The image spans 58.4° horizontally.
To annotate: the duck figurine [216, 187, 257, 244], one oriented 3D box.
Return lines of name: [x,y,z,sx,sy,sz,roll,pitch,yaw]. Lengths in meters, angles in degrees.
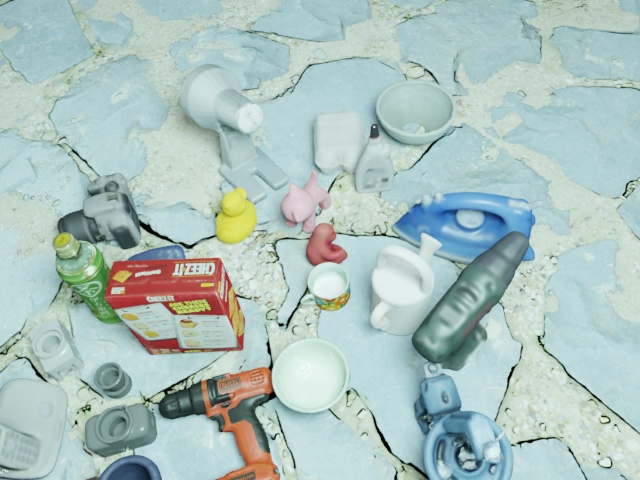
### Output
duck figurine: [-0.163,-0.051,1.083,0.077,0.086,0.104,15,59,13]

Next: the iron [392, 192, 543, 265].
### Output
iron: [0.258,-0.040,1.016,0.258,0.141,0.118,8,57,9]

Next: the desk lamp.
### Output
desk lamp: [-0.162,-0.213,1.113,0.118,0.214,0.202,-37,62,-19]

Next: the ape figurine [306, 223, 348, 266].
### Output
ape figurine: [0.009,0.004,1.032,0.076,0.092,0.077,-16,57,-7]

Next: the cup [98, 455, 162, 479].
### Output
cup: [-0.247,0.367,0.808,0.117,0.095,0.092,27,62,20]

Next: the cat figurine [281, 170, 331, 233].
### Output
cat figurine: [-0.031,-0.074,1.071,0.067,0.118,0.128,19,60,16]

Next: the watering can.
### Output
watering can: [0.135,0.063,0.924,0.100,0.194,0.173,11,58,11]

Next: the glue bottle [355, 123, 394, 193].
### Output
glue bottle: [0.103,-0.156,1.083,0.078,0.173,0.037,-5,56,1]

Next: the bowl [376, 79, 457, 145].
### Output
bowl: [0.200,-0.255,1.201,0.167,0.075,0.167,-2,57,3]

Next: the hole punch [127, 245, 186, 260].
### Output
hole punch: [-0.274,0.073,1.005,0.109,0.091,0.101,-16,57,-7]

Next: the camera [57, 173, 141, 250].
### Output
camera: [-0.425,-0.050,1.090,0.137,0.101,0.143,-18,57,-8]

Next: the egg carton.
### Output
egg carton: [0.040,-0.203,1.180,0.107,0.069,0.150,-5,56,1]

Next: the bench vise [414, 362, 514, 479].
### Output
bench vise: [0.179,0.259,0.777,0.122,0.220,0.207,-30,60,-15]

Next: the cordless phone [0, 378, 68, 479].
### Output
cordless phone: [-0.453,0.263,0.835,0.094,0.185,0.147,-6,56,0]

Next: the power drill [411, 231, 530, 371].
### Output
power drill: [0.226,0.110,0.879,0.075,0.208,0.230,37,66,24]
